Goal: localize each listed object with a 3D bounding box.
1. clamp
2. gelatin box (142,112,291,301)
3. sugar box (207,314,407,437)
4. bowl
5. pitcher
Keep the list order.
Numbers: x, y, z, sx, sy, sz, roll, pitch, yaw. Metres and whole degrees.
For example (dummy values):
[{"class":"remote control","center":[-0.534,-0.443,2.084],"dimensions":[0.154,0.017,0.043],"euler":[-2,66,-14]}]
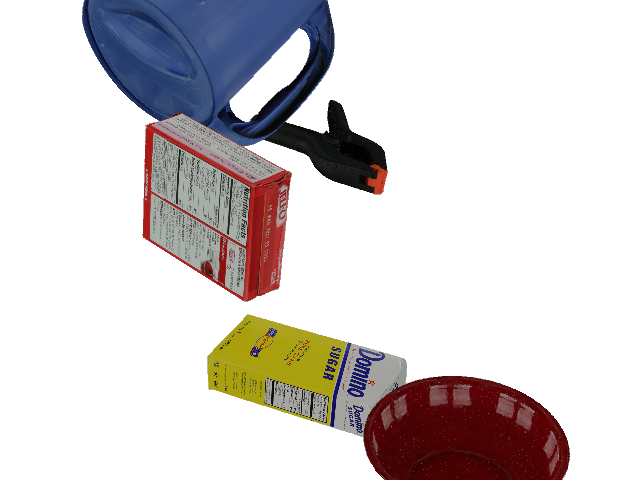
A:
[{"class":"clamp","center":[0.004,-0.100,1.135],"dimensions":[0.120,0.039,0.172],"euler":[-15,37,-23]},{"class":"gelatin box","center":[-0.058,-0.019,0.582],"dimensions":[0.089,0.073,0.030],"euler":[29,38,32]},{"class":"sugar box","center":[-0.012,0.129,1.039],"dimensions":[0.176,0.048,0.093],"euler":[11,29,19]},{"class":"bowl","center":[0.114,0.178,0.853],"dimensions":[0.162,0.055,0.162],"euler":[0,31,0]},{"class":"pitcher","center":[-0.056,-0.200,0.854],"dimensions":[0.145,0.149,0.242],"euler":[26,58,29]}]
